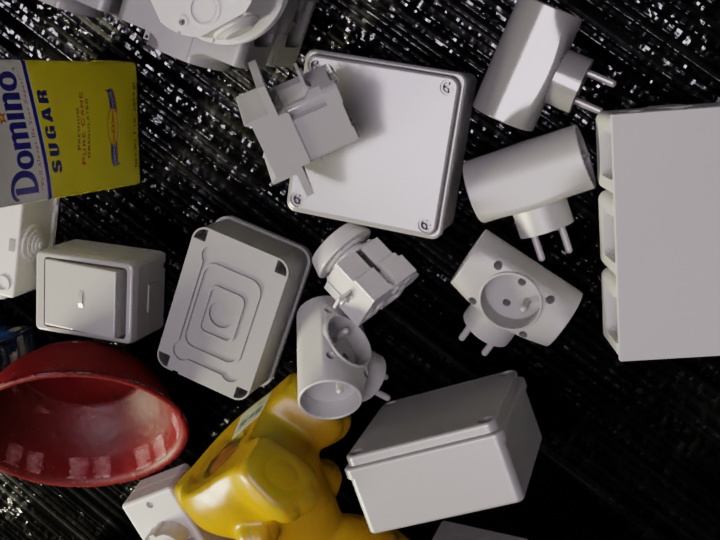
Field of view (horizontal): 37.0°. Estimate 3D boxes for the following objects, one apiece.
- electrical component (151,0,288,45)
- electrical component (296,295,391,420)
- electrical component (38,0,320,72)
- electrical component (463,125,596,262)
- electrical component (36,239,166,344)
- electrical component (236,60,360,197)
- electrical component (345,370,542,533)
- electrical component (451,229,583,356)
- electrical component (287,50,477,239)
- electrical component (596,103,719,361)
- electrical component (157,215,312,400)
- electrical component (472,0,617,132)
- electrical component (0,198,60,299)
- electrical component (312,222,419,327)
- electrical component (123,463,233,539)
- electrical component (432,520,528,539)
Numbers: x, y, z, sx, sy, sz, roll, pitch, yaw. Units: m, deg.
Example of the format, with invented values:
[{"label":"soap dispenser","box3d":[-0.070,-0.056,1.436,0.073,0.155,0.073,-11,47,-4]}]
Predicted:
[{"label":"electrical component","box3d":[-0.084,-0.171,0.622,0.080,0.051,0.080,3,101,16]},{"label":"electrical component","box3d":[-0.008,0.068,0.754,0.079,0.077,0.044,31,126,-30]},{"label":"electrical component","box3d":[-0.135,-0.189,0.719,0.186,0.105,0.060,24,107,11]},{"label":"electrical component","box3d":[0.116,-0.045,0.705,0.077,0.043,0.079,-17,96,19]},{"label":"electrical component","box3d":[-0.201,0.015,0.804,0.096,0.061,0.061,8,103,15]},{"label":"electrical component","box3d":[-0.037,-0.092,0.667,0.064,0.042,0.081,-23,126,2]},{"label":"electrical component","box3d":[0.059,0.120,0.722,0.109,0.109,0.056,-17,98,19]},{"label":"electrical component","box3d":[0.096,0.025,0.724,0.077,0.044,0.079,34,120,2]},{"label":"electrical component","box3d":[0.015,-0.086,0.720,0.109,0.056,0.108,12,104,14]},{"label":"electrical component","box3d":[0.197,-0.026,0.667,0.089,0.061,0.150,-4,100,4]},{"label":"electrical component","box3d":[-0.089,0.026,0.774,0.078,0.057,0.113,23,107,11]},{"label":"electrical component","box3d":[0.123,-0.125,0.686,0.079,0.043,0.077,26,107,10]},{"label":"electrical component","box3d":[-0.285,-0.031,0.827,0.100,0.048,0.099,14,105,14]},{"label":"electrical component","box3d":[0.000,0.000,0.744,0.055,0.066,0.048,47,145,12]},{"label":"electrical component","box3d":[-0.141,0.204,0.810,0.047,0.075,0.083,-23,104,20]},{"label":"electrical component","box3d":[0.078,0.218,0.752,0.066,0.077,0.047,9,103,15]}]
